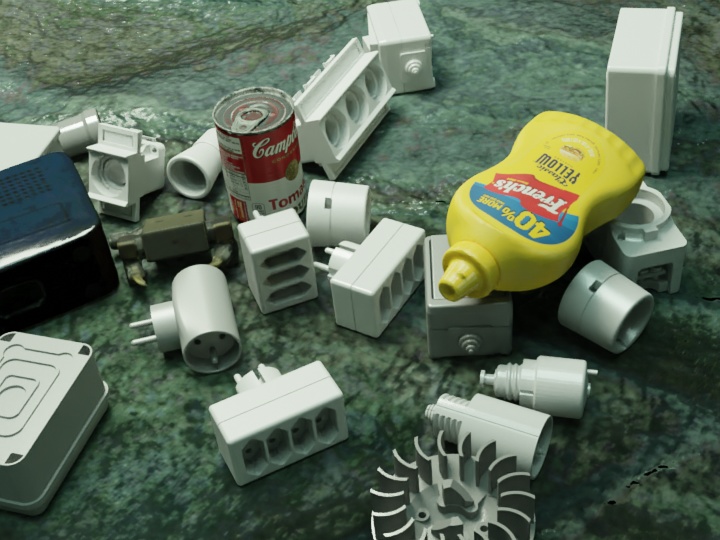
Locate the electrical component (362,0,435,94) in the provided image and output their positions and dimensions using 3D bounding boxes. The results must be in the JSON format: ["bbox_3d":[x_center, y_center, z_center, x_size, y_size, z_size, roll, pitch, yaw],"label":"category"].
[{"bbox_3d":[0.038,-0.218,1.069,0.061,0.061,0.096,-9,41,-3],"label":"electrical component"}]

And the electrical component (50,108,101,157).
[{"bbox_3d":[-0.267,-0.128,1.021,0.046,0.040,0.040,-19,43,-7],"label":"electrical component"}]

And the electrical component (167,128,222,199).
[{"bbox_3d":[-0.140,-0.099,0.973,0.044,0.044,0.065,11,39,19],"label":"electrical component"}]

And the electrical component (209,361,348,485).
[{"bbox_3d":[-0.063,0.092,0.740,0.083,0.047,0.075,-22,44,-17],"label":"electrical component"}]

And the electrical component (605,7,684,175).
[{"bbox_3d":[0.247,-0.157,0.940,0.056,0.108,0.108,6,43,17],"label":"electrical component"}]

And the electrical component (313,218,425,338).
[{"bbox_3d":[0.000,0.000,0.837,0.076,0.047,0.083,18,47,26],"label":"electrical component"}]

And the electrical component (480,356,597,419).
[{"bbox_3d":[0.122,0.079,0.738,0.078,0.040,0.040,5,42,12],"label":"electrical component"}]

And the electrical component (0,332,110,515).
[{"bbox_3d":[-0.232,0.104,0.739,0.078,0.057,0.113,8,43,15],"label":"electrical component"}]

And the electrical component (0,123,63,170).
[{"bbox_3d":[-0.324,-0.088,0.975,0.100,0.048,0.099,6,42,13],"label":"electrical component"}]

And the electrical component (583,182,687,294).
[{"bbox_3d":[0.211,-0.028,0.837,0.050,0.055,0.089,-12,42,-7],"label":"electrical component"}]

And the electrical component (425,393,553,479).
[{"bbox_3d":[0.082,0.105,0.711,0.081,0.043,0.043,15,45,22],"label":"electrical component"}]

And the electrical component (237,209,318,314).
[{"bbox_3d":[-0.071,-0.018,0.852,0.047,0.065,0.076,-18,43,-13],"label":"electrical component"}]

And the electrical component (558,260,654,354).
[{"bbox_3d":[0.179,0.028,0.780,0.055,0.055,0.047,-35,52,-29],"label":"electrical component"}]

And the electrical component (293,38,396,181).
[{"bbox_3d":[-0.025,-0.148,0.994,0.063,0.078,0.121,-4,36,36],"label":"electrical component"}]

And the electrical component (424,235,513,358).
[{"bbox_3d":[0.079,0.020,0.795,0.062,0.061,0.096,-3,41,4],"label":"electrical component"}]

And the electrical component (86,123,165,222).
[{"bbox_3d":[-0.204,-0.088,0.947,0.042,0.081,0.064,16,23,22],"label":"electrical component"}]

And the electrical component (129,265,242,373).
[{"bbox_3d":[-0.134,0.040,0.811,0.079,0.043,0.077,-13,42,-7],"label":"electrical component"}]

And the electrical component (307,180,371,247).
[{"bbox_3d":[-0.017,-0.046,0.887,0.047,0.055,0.055,3,42,6],"label":"electrical component"}]
